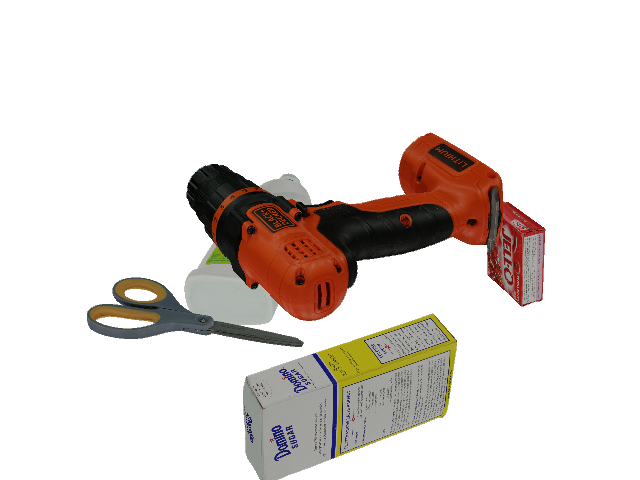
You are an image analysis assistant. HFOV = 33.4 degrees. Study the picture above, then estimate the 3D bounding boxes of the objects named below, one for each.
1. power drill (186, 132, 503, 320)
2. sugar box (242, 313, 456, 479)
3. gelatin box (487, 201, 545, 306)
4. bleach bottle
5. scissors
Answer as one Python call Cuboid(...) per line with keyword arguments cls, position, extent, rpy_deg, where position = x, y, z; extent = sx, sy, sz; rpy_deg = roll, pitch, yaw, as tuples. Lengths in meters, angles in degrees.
Cuboid(cls="power drill", position=(0.017, -0.022, 0.742), extent=(0.187, 0.057, 0.185), rpy_deg=(-18, 35, -23))
Cuboid(cls="sugar box", position=(0.024, 0.129, 0.877), extent=(0.176, 0.093, 0.048), rpy_deg=(-14, 40, -20))
Cuboid(cls="gelatin box", position=(0.204, 0.013, 1.125), extent=(0.030, 0.089, 0.073), rpy_deg=(-15, 30, -16))
Cuboid(cls="bleach bottle", position=(-0.072, -0.003, 1.239), extent=(0.103, 0.068, 0.250), rpy_deg=(4, 34, 11))
Cuboid(cls="scissors", position=(-0.119, 0.069, 1.020), extent=(0.201, 0.016, 0.096), rpy_deg=(2, 33, -6))
